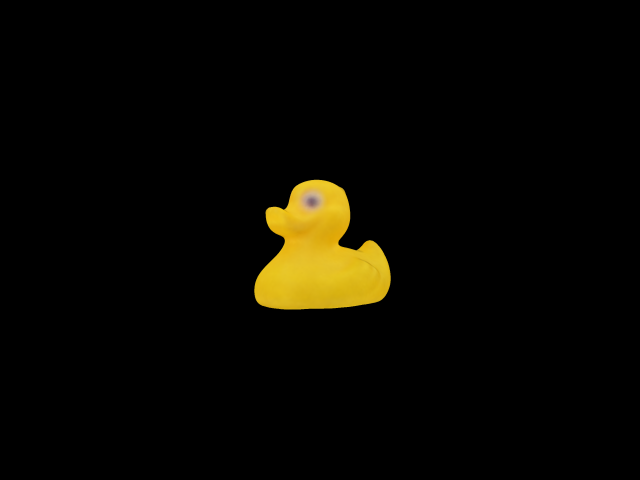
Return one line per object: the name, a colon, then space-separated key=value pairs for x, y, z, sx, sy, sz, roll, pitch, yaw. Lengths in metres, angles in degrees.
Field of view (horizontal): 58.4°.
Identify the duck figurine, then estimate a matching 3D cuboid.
duck figurine: x=0.004 y=0.001 z=0.400 sx=0.105 sy=0.086 sz=0.077 roll=0 pitch=0 yaw=-37
